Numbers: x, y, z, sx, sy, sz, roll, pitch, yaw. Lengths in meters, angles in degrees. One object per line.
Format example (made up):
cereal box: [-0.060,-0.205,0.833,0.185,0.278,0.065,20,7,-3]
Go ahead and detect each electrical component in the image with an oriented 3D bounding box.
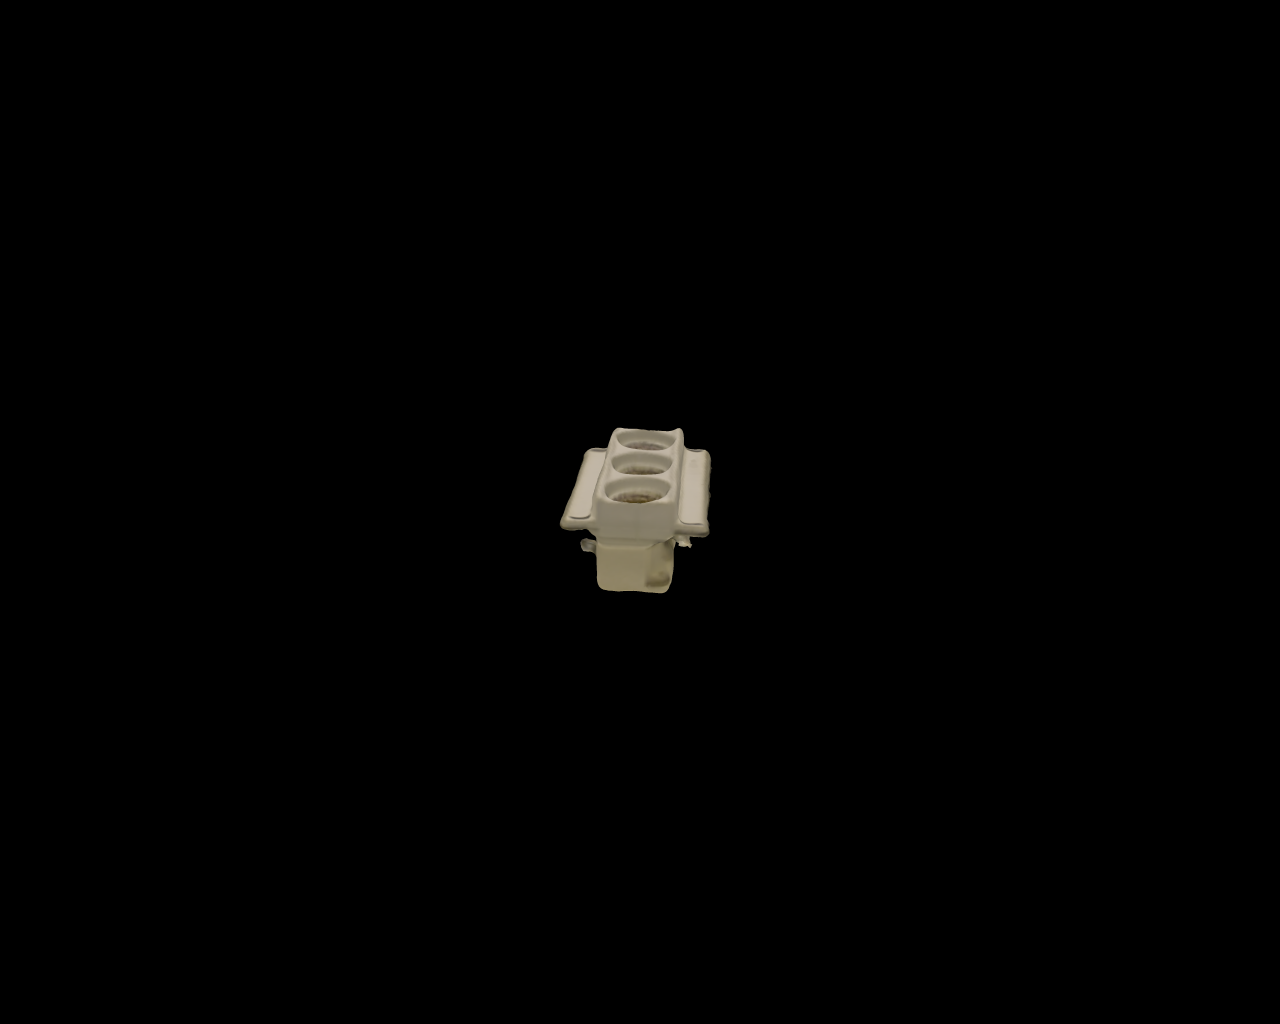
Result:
electrical component: [0.001,-0.003,0.650,0.079,0.063,0.121,1,24,3]
